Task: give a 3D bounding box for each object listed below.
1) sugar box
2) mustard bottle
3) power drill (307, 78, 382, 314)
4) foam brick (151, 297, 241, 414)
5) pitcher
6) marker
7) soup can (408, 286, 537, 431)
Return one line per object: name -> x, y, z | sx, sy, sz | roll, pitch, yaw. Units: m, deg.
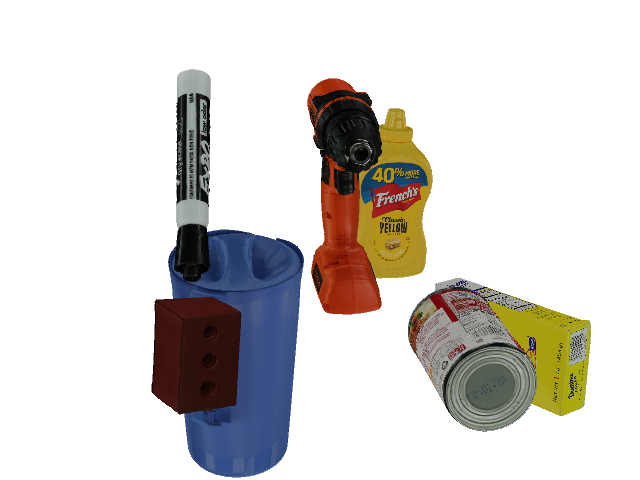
sugar box -> 0.191, 0.106, 1.098 | 0.048, 0.093, 0.177 | -12, 20, -42
mustard bottle -> 0.079, -0.055, 1.214 | 0.096, 0.192, 0.058 | -1, 17, -14
power drill -> 0.023, -0.035, 0.920 | 0.057, 0.188, 0.184 | -2, 21, -4
foam brick -> -0.097, 0.087, 0.832 | 0.052, 0.078, 0.051 | -4, 13, -32
pitcher -> -0.090, 0.124, 1.091 | 0.149, 0.243, 0.145 | -11, 29, -24
marker -> -0.069, -0.036, 0.577 | 0.020, 0.121, 0.020 | -2, -22, -1
soup can -> 0.108, 0.083, 0.766 | 0.068, 0.068, 0.102 | 0, 20, -10
